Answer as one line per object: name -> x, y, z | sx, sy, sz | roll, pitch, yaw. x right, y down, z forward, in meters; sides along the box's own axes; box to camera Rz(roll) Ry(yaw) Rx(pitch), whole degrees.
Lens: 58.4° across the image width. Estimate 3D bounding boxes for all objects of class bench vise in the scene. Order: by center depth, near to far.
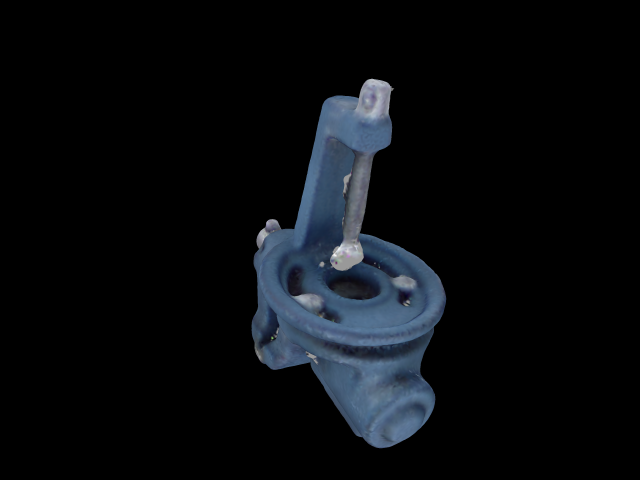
bench vise -> -0.005, 0.004, 0.392 | 0.206, 0.220, 0.122 | 15, 22, 42
